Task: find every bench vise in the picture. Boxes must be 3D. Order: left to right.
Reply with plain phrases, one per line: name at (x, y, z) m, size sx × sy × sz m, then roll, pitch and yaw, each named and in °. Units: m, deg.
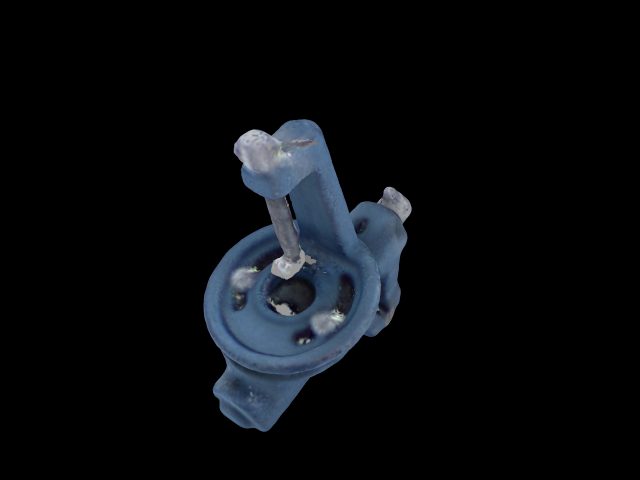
bench vise at (-0.008, -0.001, 0.403) m, size 0.121 × 0.220 × 0.207 m, roll 12°, pitch 40°, yaw 15°
